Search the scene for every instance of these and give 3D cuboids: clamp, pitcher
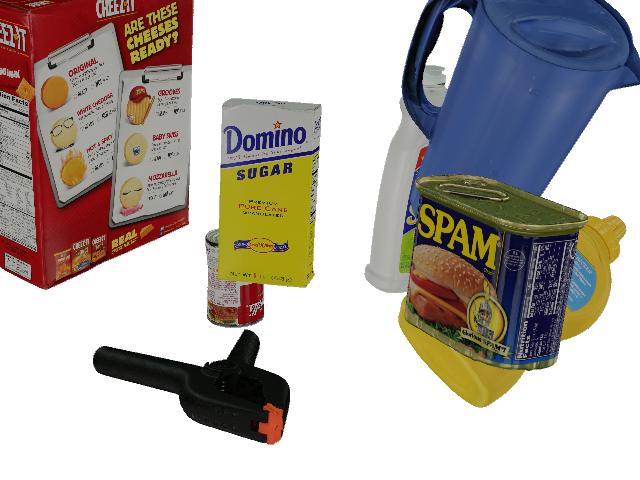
[{"bbox_3d":[-0.081,0.122,0.933,0.164,0.036,0.210,-8,18,-37],"label":"clamp"},{"bbox_3d":[0.155,-0.108,0.943,0.144,0.149,0.243,-9,-38,-26],"label":"pitcher"}]

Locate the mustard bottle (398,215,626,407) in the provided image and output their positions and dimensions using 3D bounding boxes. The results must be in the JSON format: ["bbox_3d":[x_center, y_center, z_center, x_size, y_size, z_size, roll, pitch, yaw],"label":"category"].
[{"bbox_3d":[0.157,0.035,0.795,0.191,0.096,0.058,-33,-28,-22],"label":"mustard bottle"}]

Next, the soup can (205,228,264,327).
[{"bbox_3d":[-0.100,0.042,1.247,0.068,0.102,0.068,0,20,0],"label":"soup can"}]

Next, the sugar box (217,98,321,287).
[{"bbox_3d":[-0.050,-0.047,1.039,0.093,0.176,0.048,4,17,9],"label":"sugar box"}]

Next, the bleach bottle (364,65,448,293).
[{"bbox_3d":[0.109,-0.070,1.205,0.102,0.251,0.068,-7,22,-24],"label":"bleach bottle"}]

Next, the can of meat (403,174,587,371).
[{"bbox_3d":[0.093,0.016,0.593,0.057,0.084,0.102,-5,20,-32],"label":"can of meat"}]

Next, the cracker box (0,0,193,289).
[{"bbox_3d":[-0.177,-0.092,0.824,0.072,0.214,0.163,20,30,31],"label":"cracker box"}]
